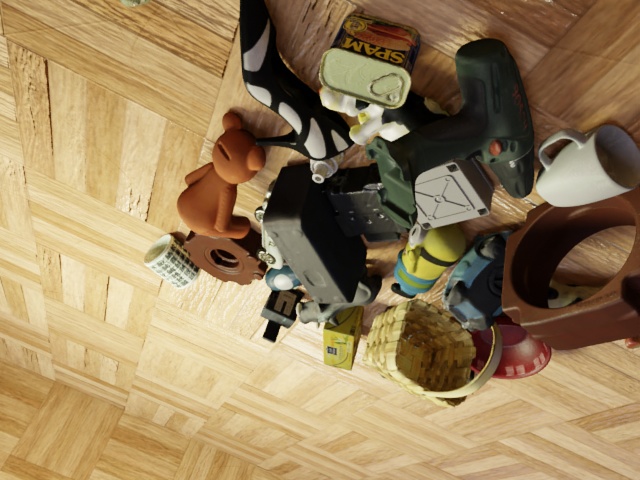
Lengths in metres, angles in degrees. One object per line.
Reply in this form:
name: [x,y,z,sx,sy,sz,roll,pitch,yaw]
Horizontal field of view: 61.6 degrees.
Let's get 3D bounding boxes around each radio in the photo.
radio: [-0.002,-0.003,0.878,0.073,0.131,0.229,-5,138,29]

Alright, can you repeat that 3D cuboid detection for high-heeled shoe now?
high-heeled shoe: [-0.023,-0.208,0.683,0.145,0.086,0.248,-6,132,-3]

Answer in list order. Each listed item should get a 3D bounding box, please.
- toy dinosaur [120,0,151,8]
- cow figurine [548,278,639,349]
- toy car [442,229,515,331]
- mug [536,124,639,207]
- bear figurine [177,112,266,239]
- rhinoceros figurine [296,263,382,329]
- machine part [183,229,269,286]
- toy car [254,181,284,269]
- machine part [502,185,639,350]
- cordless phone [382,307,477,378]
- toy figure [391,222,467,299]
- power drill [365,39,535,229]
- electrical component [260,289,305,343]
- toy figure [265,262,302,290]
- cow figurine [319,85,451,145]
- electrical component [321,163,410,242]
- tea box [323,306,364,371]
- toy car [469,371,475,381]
toy dinosaur: [-0.139,-0.343,0.521,0.405,0.131,0.191,7,126,30]
cow figurine: [0.404,0.103,0.846,0.195,0.127,0.085,-1,142,5]
toy car: [0.259,0.060,0.848,0.109,0.161,0.103,42,-179,-11]
mug: [0.313,-0.087,0.658,0.109,0.081,0.107,26,153,-14]
bear figurine: [-0.143,-0.099,0.861,0.120,0.132,0.196,48,115,17]
rhinoceros figurine: [0.035,0.112,1.031,0.190,0.112,0.073,-26,127,36]
machine part: [-0.184,0.023,1.069,0.179,0.056,0.179,14,144,10]
toy car: [-0.074,-0.025,0.934,0.056,0.073,0.201,19,145,8]
machine part: [0.343,0.031,0.691,0.087,0.201,0.201,35,142,-23]
cordless phone: [0.211,0.215,1.083,0.184,0.089,0.146,9,114,0]
toy figure: [0.175,0.031,0.882,0.089,0.082,0.180,9,140,-3]
power drill: [0.166,-0.097,0.633,0.207,0.086,0.231,-28,128,-7]
electrical component: [-0.087,0.155,1.140,0.075,0.119,0.047,28,144,-6]
toy figure: [-0.039,0.062,1.046,0.155,0.058,0.064,-19,144,37]
cow figurine: [0.085,-0.163,0.678,0.167,0.068,0.098,31,138,-20]
electrical component: [0.081,-0.052,0.837,0.115,0.058,0.134,-4,138,33]
tea box: [0.050,0.197,1.147,0.068,0.098,0.169,12,142,11]
toy car: [0.293,0.268,1.161,0.089,0.053,0.201,11,145,18]
